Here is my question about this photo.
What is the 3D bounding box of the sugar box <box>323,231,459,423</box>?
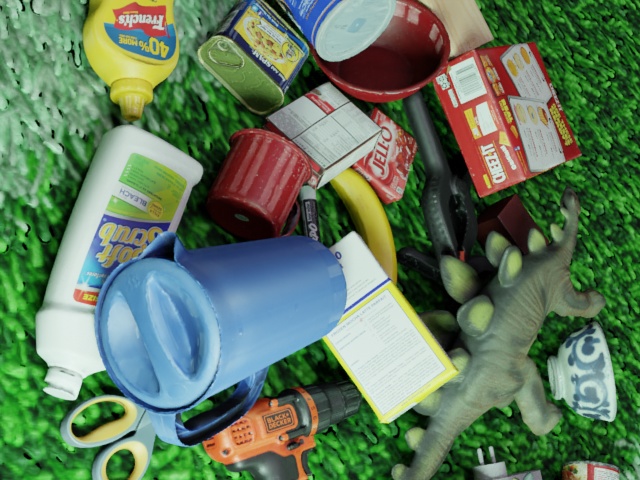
[{"bbox_3d":[0.051,0.088,1.079,0.176,0.093,0.048,55,5,16],"label":"sugar box"}]

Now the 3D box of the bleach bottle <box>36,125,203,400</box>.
[{"bbox_3d":[-0.188,0.025,0.966,0.102,0.068,0.250,31,61,-32],"label":"bleach bottle"}]

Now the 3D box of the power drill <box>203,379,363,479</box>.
[{"bbox_3d":[-0.013,0.236,1.032,0.184,0.057,0.188,-11,79,-36],"label":"power drill"}]

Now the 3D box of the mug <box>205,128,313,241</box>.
[{"bbox_3d":[-0.059,-0.045,1.080,0.117,0.093,0.081,52,51,-42],"label":"mug"}]

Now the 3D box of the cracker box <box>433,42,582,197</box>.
[{"bbox_3d":[0.233,-0.153,1.320,0.213,0.072,0.164,-22,89,-57],"label":"cracker box"}]

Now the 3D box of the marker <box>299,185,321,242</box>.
[{"bbox_3d":[-0.008,0.001,1.142,0.020,0.020,0.121,4,72,-37],"label":"marker"}]

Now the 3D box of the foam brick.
[{"bbox_3d":[0.233,-0.006,1.312,0.078,0.051,0.052,54,51,-10],"label":"foam brick"}]

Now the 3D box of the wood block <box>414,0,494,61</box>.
[{"bbox_3d":[0.112,-0.308,1.297,0.090,0.091,0.206,-30,94,-42],"label":"wood block"}]

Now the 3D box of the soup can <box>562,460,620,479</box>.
[{"bbox_3d":[0.317,0.318,1.254,0.068,0.069,0.102,23,62,-30],"label":"soup can"}]

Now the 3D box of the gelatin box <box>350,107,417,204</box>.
[{"bbox_3d":[0.071,-0.097,1.230,0.073,0.030,0.089,36,55,-23],"label":"gelatin box"}]

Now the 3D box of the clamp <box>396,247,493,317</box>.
[{"bbox_3d":[0.164,0.069,1.242,0.171,0.039,0.120,2,80,-31],"label":"clamp"}]

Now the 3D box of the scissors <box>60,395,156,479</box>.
[{"bbox_3d":[-0.141,0.169,0.981,0.201,0.016,0.096,-8,81,-40],"label":"scissors"}]

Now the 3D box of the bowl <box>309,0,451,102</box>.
[{"bbox_3d":[0.066,-0.210,1.223,0.162,0.055,0.162,2,55,-3],"label":"bowl"}]

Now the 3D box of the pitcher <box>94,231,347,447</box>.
[{"bbox_3d":[-0.077,0.074,0.968,0.145,0.149,0.242,51,28,15],"label":"pitcher"}]

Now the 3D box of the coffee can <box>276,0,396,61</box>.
[{"bbox_3d":[0.002,-0.280,1.162,0.102,0.103,0.140,-17,61,-40],"label":"coffee can"}]

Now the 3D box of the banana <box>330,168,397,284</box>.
[{"bbox_3d":[0.048,-0.004,1.180,0.069,0.037,0.198,-21,86,-22],"label":"banana"}]

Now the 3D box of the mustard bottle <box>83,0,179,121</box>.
[{"bbox_3d":[-0.185,-0.208,1.051,0.096,0.058,0.191,11,68,-38],"label":"mustard bottle"}]

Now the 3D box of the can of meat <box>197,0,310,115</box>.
[{"bbox_3d":[-0.068,-0.200,1.141,0.102,0.058,0.083,43,51,-19],"label":"can of meat"}]

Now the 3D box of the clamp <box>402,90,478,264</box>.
[{"bbox_3d":[0.144,-0.066,1.242,0.164,0.036,0.210,37,46,-38],"label":"clamp"}]

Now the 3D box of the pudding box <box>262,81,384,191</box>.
[{"bbox_3d":[0.001,-0.115,1.159,0.090,0.039,0.113,44,51,12],"label":"pudding box"}]
